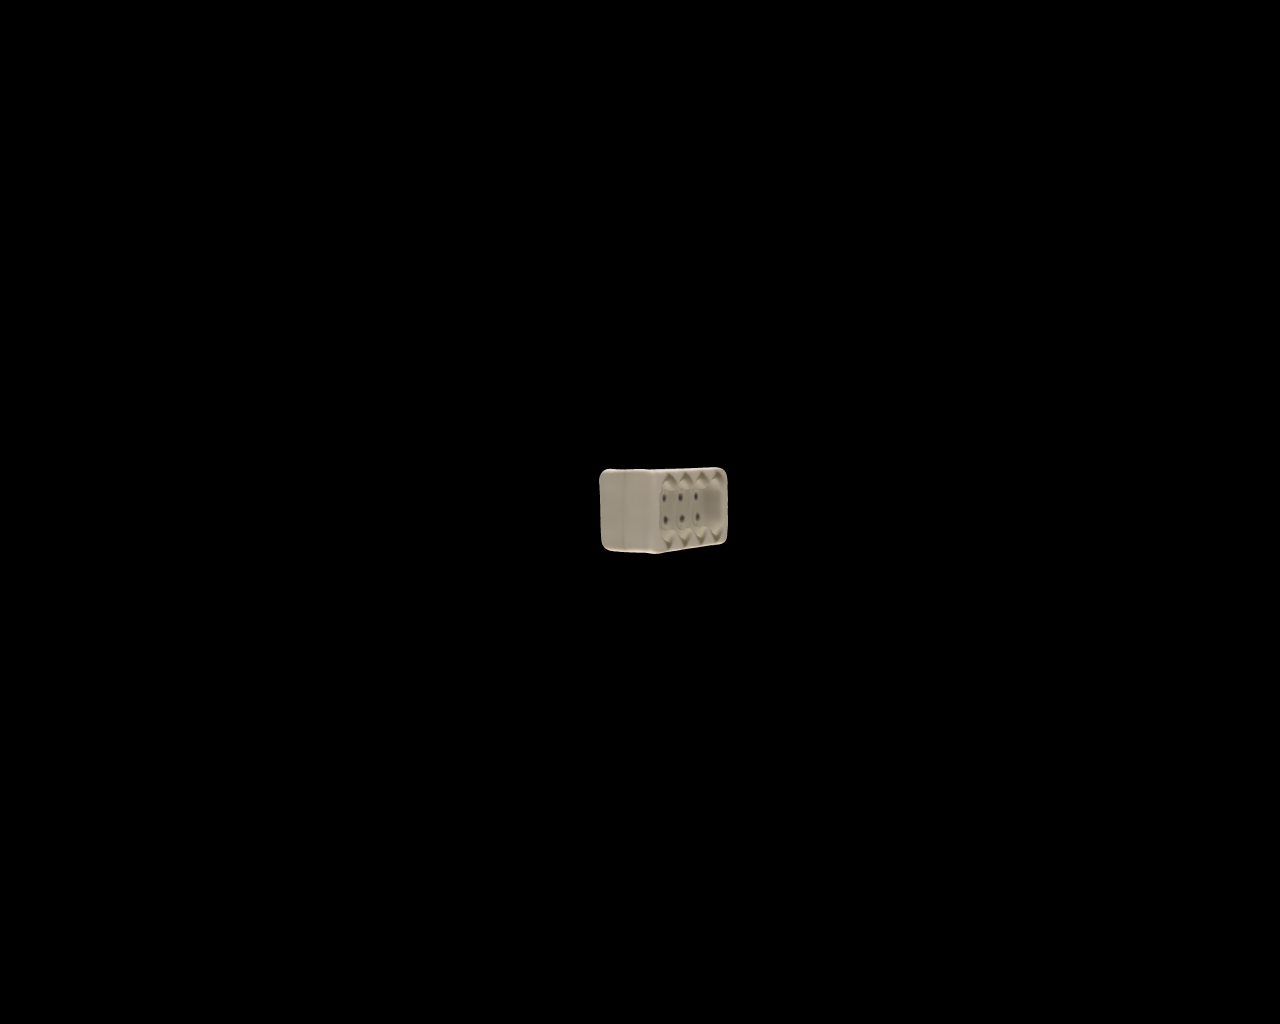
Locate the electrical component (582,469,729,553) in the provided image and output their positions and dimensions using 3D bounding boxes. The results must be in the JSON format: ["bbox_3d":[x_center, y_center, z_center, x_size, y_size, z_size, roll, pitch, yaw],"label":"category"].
[{"bbox_3d":[0.001,-0.003,0.650,0.076,0.047,0.083,2,3,36],"label":"electrical component"}]
